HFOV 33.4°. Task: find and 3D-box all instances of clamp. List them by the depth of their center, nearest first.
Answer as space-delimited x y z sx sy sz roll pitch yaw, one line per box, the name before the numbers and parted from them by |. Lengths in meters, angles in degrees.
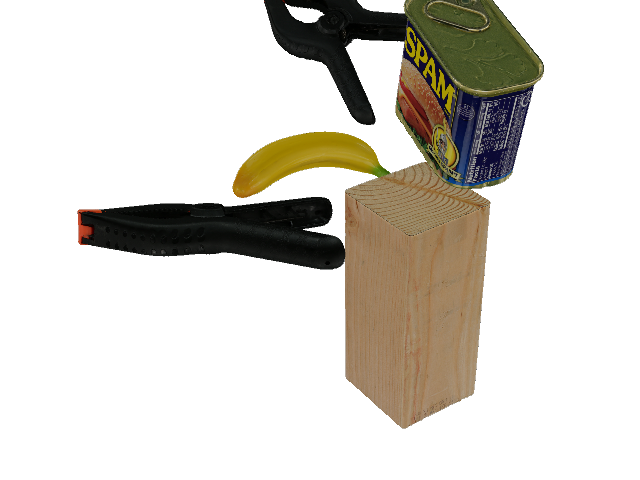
clamp | -0.081 -0.007 0.822 0.210 0.036 0.164 -1 13 -10
clamp | 0.025 -0.186 0.933 0.120 0.171 0.039 -39 -21 -19

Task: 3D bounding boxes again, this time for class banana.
banana | -0.013 -0.083 1.112 0.197 0.037 0.070 -8 46 -32

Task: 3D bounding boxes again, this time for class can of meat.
can of meat | 0.087 -0.094 0.661 0.057 0.102 0.084 -14 -40 -16

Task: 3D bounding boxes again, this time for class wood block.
wood block | 0.082 0.049 0.940 0.090 0.206 0.091 -21 38 -28
